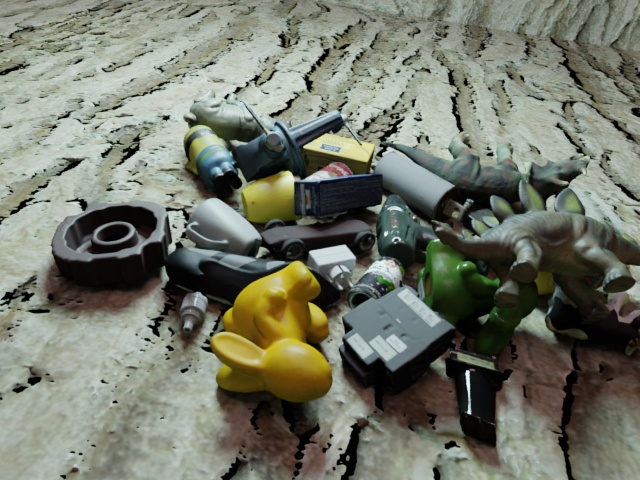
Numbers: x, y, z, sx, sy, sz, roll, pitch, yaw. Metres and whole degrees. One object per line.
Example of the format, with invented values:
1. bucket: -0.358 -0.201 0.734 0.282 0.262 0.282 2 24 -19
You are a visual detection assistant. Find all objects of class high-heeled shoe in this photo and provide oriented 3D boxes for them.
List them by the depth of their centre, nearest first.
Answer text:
1. high-heeled shoe: -0.104 0.061 0.804 0.249 0.086 0.145 14 -2 -23

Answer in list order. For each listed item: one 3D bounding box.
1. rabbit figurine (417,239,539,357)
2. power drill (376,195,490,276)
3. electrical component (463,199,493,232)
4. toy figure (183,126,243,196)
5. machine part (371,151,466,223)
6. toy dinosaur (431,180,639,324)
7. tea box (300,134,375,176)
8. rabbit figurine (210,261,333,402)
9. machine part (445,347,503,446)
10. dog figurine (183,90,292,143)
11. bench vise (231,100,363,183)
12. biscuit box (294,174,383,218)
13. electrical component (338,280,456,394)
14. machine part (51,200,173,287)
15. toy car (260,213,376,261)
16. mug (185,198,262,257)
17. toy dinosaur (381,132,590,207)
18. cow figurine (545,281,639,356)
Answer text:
1. rabbit figurine: 0.238 0.079 0.776 0.170 0.121 0.159 4 41 -2
2. power drill: 0.199 -0.013 0.937 0.207 0.085 0.232 19 29 7
3. electrical component: 0.315 -0.037 1.027 0.078 0.045 0.102 -12 39 -24
4. toy figure: -0.210 -0.160 1.055 0.082 0.089 0.180 -6 34 -29
5. machine part: 0.192 -0.109 1.075 0.079 0.079 0.243 -20 42 -35
6. toy dinosaur: 0.359 0.010 0.769 0.471 0.105 0.199 11 46 -19
7. tea box: 0.024 -0.175 1.145 0.170 0.068 0.098 14 34 7
8. rabbit figurine: -0.050 0.124 0.652 0.162 0.121 0.173 -12 39 -19
9. machine part: 0.198 0.191 0.681 0.084 0.039 0.139 18 33 -1
10. dog figurine: -0.169 -0.236 1.133 0.191 0.121 0.172 27 38 32
11. bench vise: -0.048 -0.187 1.012 0.241 0.223 0.129 -28 78 -10
12. biscuit box: 0.038 -0.083 0.969 0.059 0.062 0.202 5 11 38
13. electrical component: 0.093 0.130 0.710 0.134 0.058 0.115 -30 45 -15
14. machine part: -0.312 0.003 0.817 0.179 0.056 0.179 0 33 0
15. toy car: -0.002 -0.003 0.904 0.202 0.053 0.089 -8 33 -29
16. mug: -0.152 -0.008 0.848 0.107 0.080 0.109 30 15 18
17. toy dinosaur: 0.326 -0.126 1.106 0.405 0.131 0.192 4 34 5
18. cow figurine: 0.425 0.122 0.799 0.168 0.068 0.098 17 41 18
